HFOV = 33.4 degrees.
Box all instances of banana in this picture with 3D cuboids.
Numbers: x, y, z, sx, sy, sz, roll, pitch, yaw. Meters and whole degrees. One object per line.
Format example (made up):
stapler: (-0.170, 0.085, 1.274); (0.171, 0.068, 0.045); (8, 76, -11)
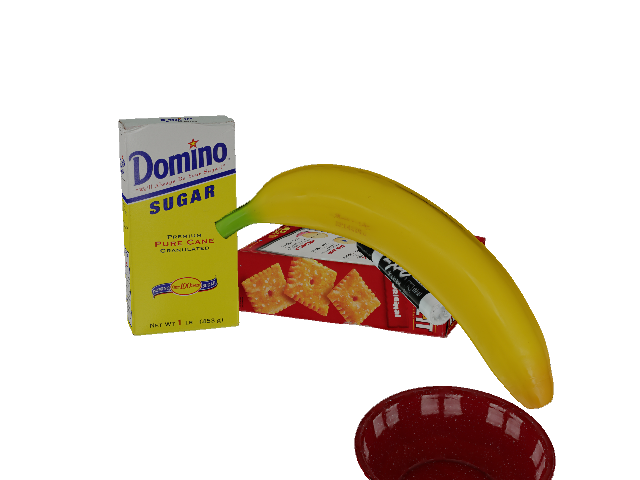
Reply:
banana: (0.046, 0.012, 0.557); (0.198, 0.070, 0.037); (29, 15, 6)

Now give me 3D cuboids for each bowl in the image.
bowl: (0.108, 0.188, 0.874); (0.162, 0.055, 0.162); (1, 30, 0)

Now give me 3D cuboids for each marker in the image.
marker: (0.058, 0.024, 0.771); (0.020, 0.020, 0.121); (0, 25, -26)

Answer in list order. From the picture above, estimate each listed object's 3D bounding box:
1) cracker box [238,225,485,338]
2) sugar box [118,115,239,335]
cracker box: (0.043, 0.034, 1.071); (0.214, 0.072, 0.164); (7, 15, 19)
sugar box: (-0.117, -0.013, 0.889); (0.093, 0.176, 0.048); (-5, 16, -16)
